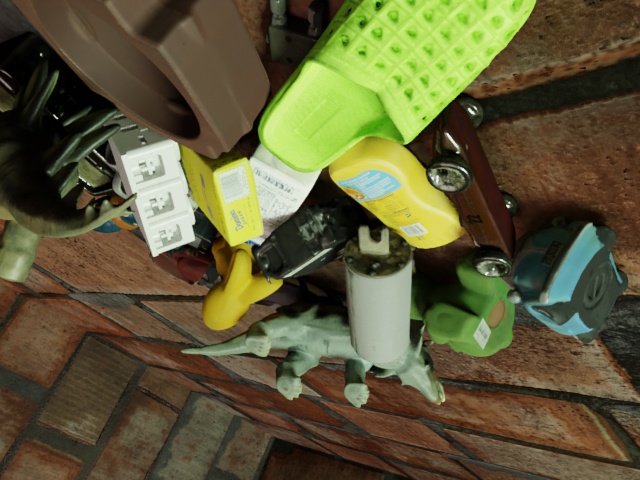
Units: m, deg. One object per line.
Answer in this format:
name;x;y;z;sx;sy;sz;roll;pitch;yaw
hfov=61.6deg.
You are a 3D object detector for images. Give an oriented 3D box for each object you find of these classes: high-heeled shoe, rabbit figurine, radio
high-heeled shoe;-0.075;0.087;0.999;0.145;0.086;0.249;-1;-159;-41
rabbit figurine;0.170;0.080;0.727;0.170;0.121;0.159;17;166;46
radio;-0.343;-0.158;0.724;0.131;0.073;0.229;0;145;40
rabbit figurine;-0.116;0.062;0.835;0.122;0.173;0.162;39;155;-18

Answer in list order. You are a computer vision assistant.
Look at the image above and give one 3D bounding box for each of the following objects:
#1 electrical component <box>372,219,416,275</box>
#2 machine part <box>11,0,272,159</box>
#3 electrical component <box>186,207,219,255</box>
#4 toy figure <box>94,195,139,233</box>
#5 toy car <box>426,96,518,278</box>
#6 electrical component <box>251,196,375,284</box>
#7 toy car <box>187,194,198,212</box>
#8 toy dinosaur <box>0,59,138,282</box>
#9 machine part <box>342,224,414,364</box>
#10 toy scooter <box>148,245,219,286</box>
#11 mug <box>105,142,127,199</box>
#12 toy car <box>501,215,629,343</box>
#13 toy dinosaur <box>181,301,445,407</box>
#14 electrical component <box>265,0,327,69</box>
electrical component;0.086;0.013;0.716;0.078;0.045;0.102;39;150;-29
machine part;-0.153;-0.176;0.477;0.201;0.087;0.201;27;165;24
electrical component;-0.200;-0.026;0.881;0.075;0.048;0.119;30;155;-14
toy figure;-0.300;-0.041;0.804;0.155;0.064;0.057;-5;98;38
toy car;0.144;-0.045;0.509;0.053;0.089;0.202;-3;145;35
electrical component;-0.001;-0.002;0.664;0.115;0.134;0.058;-32;80;29
toy car;-0.267;-0.069;0.845;0.202;0.056;0.073;-1;144;40
toy dinosaur;-0.287;-0.070;0.519;0.105;0.198;0.472;35;-179;-45
machine part;0.071;0.072;0.642;0.079;0.079;0.242;13;137;21
toy scooter;-0.256;0.033;1.009;0.135;0.075;0.184;33;157;-15
mug;-0.218;-0.096;0.710;0.081;0.109;0.107;4;159;38
toy car;0.254;0.037;0.576;0.103;0.109;0.161;30;177;46
toy dinosaur;0.009;0.153;0.844;0.405;0.192;0.131;12;109;6
electrical component;-0.018;-0.175;0.481;0.063;0.021;0.094;19;154;11
